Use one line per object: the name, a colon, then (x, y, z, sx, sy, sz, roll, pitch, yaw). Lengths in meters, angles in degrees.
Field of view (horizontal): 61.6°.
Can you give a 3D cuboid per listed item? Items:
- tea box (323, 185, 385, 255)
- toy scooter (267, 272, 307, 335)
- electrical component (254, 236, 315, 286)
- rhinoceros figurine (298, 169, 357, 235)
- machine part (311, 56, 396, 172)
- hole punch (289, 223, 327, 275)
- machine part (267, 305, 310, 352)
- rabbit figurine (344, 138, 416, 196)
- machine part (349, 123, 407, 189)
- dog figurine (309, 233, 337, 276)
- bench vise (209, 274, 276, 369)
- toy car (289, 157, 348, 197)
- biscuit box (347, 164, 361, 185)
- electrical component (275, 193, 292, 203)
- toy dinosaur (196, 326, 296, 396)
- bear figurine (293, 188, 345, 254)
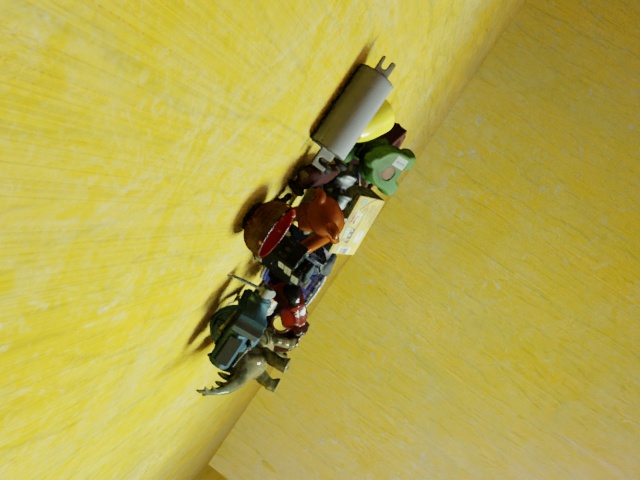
tea box: (0.074, -0.050, 1.338, 0.098, 0.068, 0.169, 9, 118, -46)
toy scooter: (-0.073, 0.147, 1.275, 0.075, 0.135, 0.184, -16, -159, -11)
electrical component: (-0.077, 0.039, 1.158, 0.058, 0.134, 0.115, -52, 173, -23)
rhinoceros figurine: (0.017, -0.087, 1.280, 0.073, 0.112, 0.190, 19, 127, -39)
machine part: (0.059, -0.240, 1.015, 0.243, 0.079, 0.079, -54, 172, 5)
hole punch: (-0.049, 0.036, 1.296, 0.092, 0.115, 0.142, -52, -164, 10)
machine part: (-0.122, 0.259, 1.662, 0.179, 0.179, 0.056, -52, 173, -20)
rabbit figurine: (0.113, -0.199, 1.287, 0.159, 0.170, 0.121, 10, 117, -35)
machine part: (0.146, -0.230, 1.505, 0.201, 0.087, 0.201, -48, 170, -48)
dog figurine: (-0.003, -0.004, 1.462, 0.219, 0.109, 0.191, 88, 18, -69)
bench vise: (-0.174, 0.167, 1.217, 0.241, 0.129, 0.223, -97, -152, -72)
toy car: (-0.003, -0.140, 1.136, 0.089, 0.053, 0.202, -41, 178, 20)
biscuit box: (0.077, -0.117, 1.424, 0.202, 0.059, 0.063, 80, 17, -58)
electrical component: (-0.089, -0.040, 1.079, 0.102, 0.045, 0.078, -46, 170, -45)
toy dinosaur: (-0.177, 0.294, 1.344, 0.471, 0.199, 0.105, -66, -179, -80)
bear figurine: (-0.010, -0.037, 1.121, 0.132, 0.120, 0.196, -23, 180, 10)
